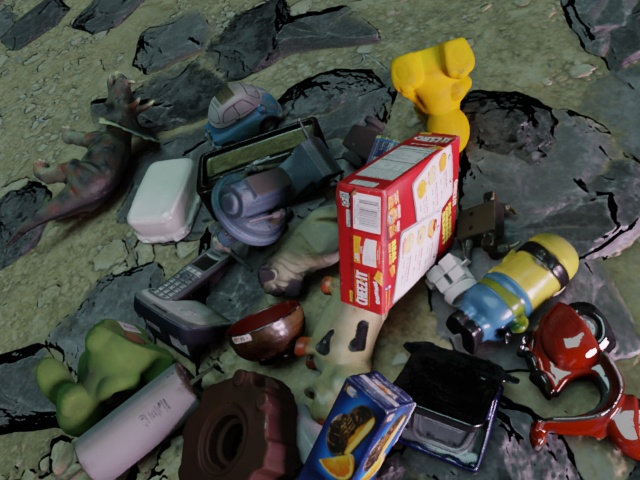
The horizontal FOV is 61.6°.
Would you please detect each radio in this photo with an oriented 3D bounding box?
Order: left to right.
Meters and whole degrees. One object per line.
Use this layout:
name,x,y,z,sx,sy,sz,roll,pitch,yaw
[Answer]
radio,-0.099,-0.122,0.937,0.230,0.073,0.131,-17,40,11

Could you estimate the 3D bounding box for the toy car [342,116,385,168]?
toy car,0.120,-0.135,0.880,0.202,0.053,0.089,34,98,38

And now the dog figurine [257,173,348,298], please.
dog figurine,-0.004,-0.005,0.824,0.190,0.121,0.172,-31,7,26

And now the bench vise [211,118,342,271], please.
bench vise,-0.084,-0.057,0.808,0.240,0.129,0.224,-40,2,42

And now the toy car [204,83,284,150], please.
toy car,-0.162,-0.252,1.051,0.162,0.102,0.109,-31,50,-4

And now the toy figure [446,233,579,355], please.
toy figure,0.241,0.064,0.661,0.180,0.089,0.082,-33,83,-16

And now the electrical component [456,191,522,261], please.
electrical component,0.237,-0.017,0.759,0.078,0.045,0.102,-28,41,39

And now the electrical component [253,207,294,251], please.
electrical component,-0.090,-0.024,0.909,0.063,0.021,0.094,28,71,35

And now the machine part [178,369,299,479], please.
machine part,-0.104,0.251,0.665,0.179,0.056,0.179,-24,49,32

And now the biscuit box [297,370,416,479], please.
biscuit box,0.025,0.244,0.586,0.063,0.059,0.202,33,106,35

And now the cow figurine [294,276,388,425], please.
cow figurine,0.037,0.147,0.699,0.127,0.085,0.195,5,56,30

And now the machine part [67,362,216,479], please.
machine part,-0.243,0.250,0.740,0.243,0.079,0.079,-37,51,-6

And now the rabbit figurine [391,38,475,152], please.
rabbit figurine,0.188,-0.220,0.866,0.122,0.173,0.162,-18,7,8

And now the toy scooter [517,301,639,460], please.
toy scooter,0.278,0.161,0.595,0.135,0.075,0.184,-23,56,6

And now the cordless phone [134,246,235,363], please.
cordless phone,-0.179,0.084,0.839,0.147,0.088,0.184,22,51,33

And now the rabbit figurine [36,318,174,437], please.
rabbit figurine,-0.317,0.210,0.769,0.121,0.159,0.170,29,86,25

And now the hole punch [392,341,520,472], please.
hole punch,0.149,0.192,0.629,0.142,0.092,0.116,11,34,31

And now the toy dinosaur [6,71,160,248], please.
toy dinosaur,-0.459,-0.143,1.091,0.192,0.131,0.405,5,65,26
